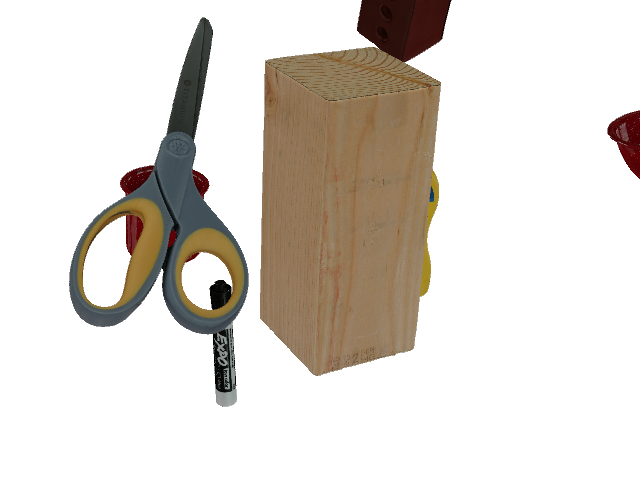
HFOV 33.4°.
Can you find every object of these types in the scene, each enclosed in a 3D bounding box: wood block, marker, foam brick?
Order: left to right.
[{"bbox_3d":[-0.085,0.089,0.929,0.020,0.121,0.020,0,26,0],"label":"marker"},{"bbox_3d":[0.017,-0.021,0.757,0.090,0.206,0.091,-12,31,-26],"label":"wood block"},{"bbox_3d":[0.068,-0.189,0.835,0.051,0.053,0.078,-37,-25,-28],"label":"foam brick"}]

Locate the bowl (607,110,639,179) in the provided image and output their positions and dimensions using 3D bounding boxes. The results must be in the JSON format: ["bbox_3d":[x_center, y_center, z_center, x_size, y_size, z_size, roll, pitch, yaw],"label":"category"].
[{"bbox_3d":[0.344,-0.078,0.972,0.162,0.055,0.162,-5,22,2],"label":"bowl"}]

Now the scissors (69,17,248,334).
[{"bbox_3d":[-0.061,-0.032,0.563,0.096,0.201,0.016,26,-33,-1],"label":"scissors"}]

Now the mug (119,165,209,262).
[{"bbox_3d":[-0.170,-0.031,1.148,0.093,0.081,0.117,-5,29,-17],"label":"mug"}]

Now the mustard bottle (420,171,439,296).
[{"bbox_3d":[0.072,-0.033,1.085,0.096,0.192,0.058,-2,22,-16],"label":"mustard bottle"}]
